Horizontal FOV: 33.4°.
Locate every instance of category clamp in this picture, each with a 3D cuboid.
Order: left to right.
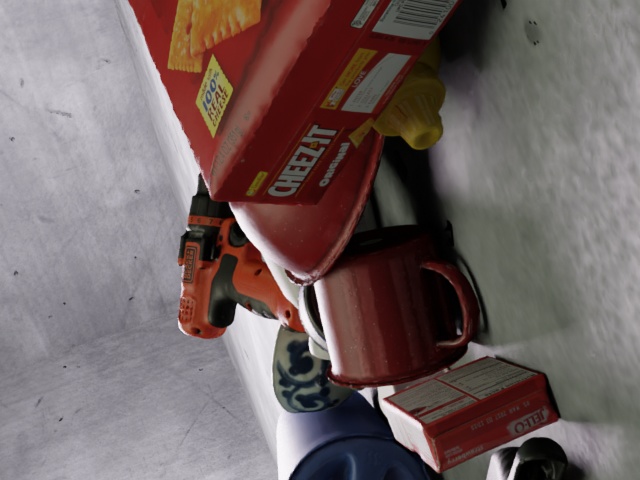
[{"bbox_3d":[0.112,0.170,0.592,0.171,0.039,0.120,63,-146,-79],"label":"clamp"}]

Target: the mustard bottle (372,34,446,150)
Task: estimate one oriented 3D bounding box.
[{"bbox_3d":[0.016,-0.122,0.568,0.096,0.058,0.192,108,143,-49],"label":"mustard bottle"}]

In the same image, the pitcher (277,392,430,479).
[{"bbox_3d":[0.012,0.222,1.012,0.243,0.149,0.145,-134,39,-81],"label":"pitcher"}]

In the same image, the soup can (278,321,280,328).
[{"bbox_3d":[-0.001,0.105,1.093,0.102,0.068,0.068,-136,27,-70],"label":"soup can"}]

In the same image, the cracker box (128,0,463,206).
[{"bbox_3d":[-0.028,-0.148,0.513,0.164,0.071,0.214,-54,49,37],"label":"cracker box"}]

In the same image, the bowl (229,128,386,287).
[{"bbox_3d":[-0.016,-0.055,0.658,0.162,0.055,0.162,-166,90,-71],"label":"bowl"}]

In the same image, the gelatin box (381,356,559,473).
[{"bbox_3d":[0.083,0.097,0.603,0.089,0.073,0.030,-172,61,-78],"label":"gelatin box"}]

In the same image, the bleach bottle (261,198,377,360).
[{"bbox_3d":[-0.005,0.001,0.805,0.068,0.102,0.251,29,139,61],"label":"bleach bottle"}]

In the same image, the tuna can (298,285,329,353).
[{"bbox_3d":[0.028,0.041,0.754,0.034,0.086,0.086,115,134,-75],"label":"tuna can"}]

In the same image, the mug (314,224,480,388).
[{"bbox_3d":[0.049,0.039,0.668,0.117,0.093,0.081,-1,106,48],"label":"mug"}]

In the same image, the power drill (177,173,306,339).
[{"bbox_3d":[-0.053,0.003,0.928,0.188,0.057,0.184,6,90,51],"label":"power drill"}]
